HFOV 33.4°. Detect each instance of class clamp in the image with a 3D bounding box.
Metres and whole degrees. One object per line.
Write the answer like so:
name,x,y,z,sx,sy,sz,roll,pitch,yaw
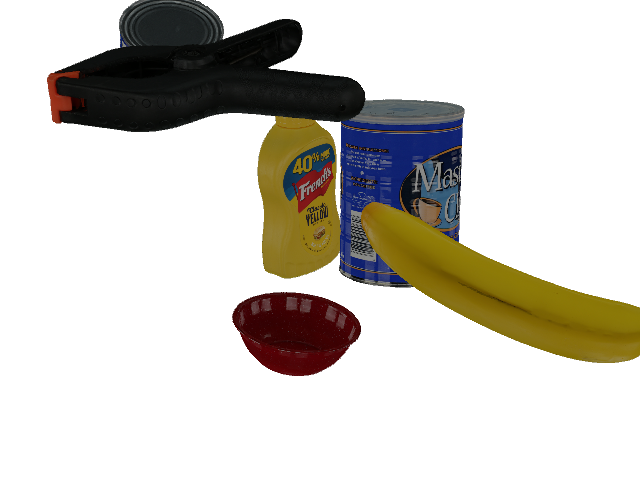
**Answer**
clamp,-0.069,-0.097,0.617,0.171,0.039,0.120,-3,25,-11

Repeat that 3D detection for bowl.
bowl,-0.032,0.124,1.339,0.162,0.055,0.162,5,23,-2

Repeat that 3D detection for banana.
banana,0.101,0.027,0.598,0.198,0.037,0.069,22,18,19

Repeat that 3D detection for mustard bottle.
mustard bottle,-0.022,-0.063,1.106,0.058,0.192,0.096,19,33,40

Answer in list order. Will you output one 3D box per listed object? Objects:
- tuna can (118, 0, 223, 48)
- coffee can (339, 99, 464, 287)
tuna can,-0.124,-0.165,0.888,0.086,0.086,0.034,0,-40,-11
coffee can,0.067,-0.042,0.894,0.103,0.140,0.103,0,15,0
